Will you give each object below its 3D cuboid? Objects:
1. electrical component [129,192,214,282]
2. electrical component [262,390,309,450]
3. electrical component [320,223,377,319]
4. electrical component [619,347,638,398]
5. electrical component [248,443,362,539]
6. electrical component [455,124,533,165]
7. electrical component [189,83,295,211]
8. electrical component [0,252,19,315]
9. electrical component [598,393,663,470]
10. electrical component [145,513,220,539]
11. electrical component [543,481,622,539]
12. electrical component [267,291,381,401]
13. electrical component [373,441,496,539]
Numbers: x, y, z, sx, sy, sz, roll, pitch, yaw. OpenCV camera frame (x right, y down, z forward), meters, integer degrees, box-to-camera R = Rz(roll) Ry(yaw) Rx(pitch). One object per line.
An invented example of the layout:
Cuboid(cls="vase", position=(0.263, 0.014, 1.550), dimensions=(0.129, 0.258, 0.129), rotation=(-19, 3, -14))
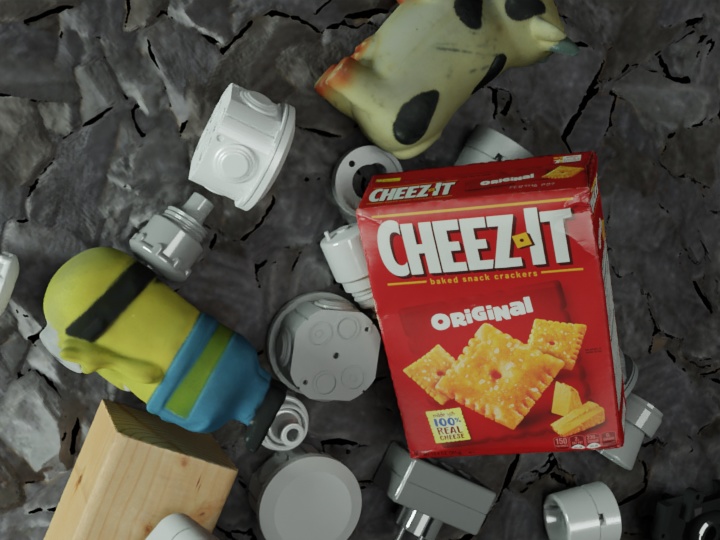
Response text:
Cuboid(cls="electrical component", position=(-0.129, -0.026, 0.760), dimensions=(0.048, 0.048, 0.062), rotation=(40, 76, -21))
Cuboid(cls="electrical component", position=(-0.058, 0.113, 0.798), dimensions=(0.043, 0.062, 0.043), rotation=(-3, 100, -20))
Cuboid(cls="electrical component", position=(0.000, 0.000, 0.814), dimensions=(0.040, 0.040, 0.078), rotation=(-28, 107, -15))
Cuboid(cls="electrical component", position=(0.181, 0.086, 0.876), dimensions=(0.080, 0.080, 0.051), rotation=(-43, 105, -10))
Cuboid(cls="electrical component", position=(-0.043, 0.174, 0.820), dimensions=(0.080, 0.051, 0.080), rotation=(-3, 100, -20))
Cuboid(cls="electrical component", position=(0.101, -0.078, 0.833), dimensions=(0.055, 0.055, 0.047), rotation=(32, 91, -22))
Cuboid(cls="electrical component", position=(-0.082, -0.086, 0.749), dimensions=(0.051, 0.080, 0.080), rotation=(24, 90, -17))
Cuboid(cls="electrical component", position=(-0.262, 0.004, 0.714), dimensions=(0.062, 0.048, 0.048), rotation=(21, 91, -16))
Cuboid(cls="electrical component", position=(0.227, 0.136, 0.919), dimensions=(0.045, 0.045, 0.055), rotation=(36, 85, -22))
Cuboid(cls="electrical component", position=(-0.097, 0.210, 0.703), dimensions=(0.053, 0.059, 0.095), rotation=(-50, 125, -12))
Cuboid(cls="electrical component", position=(0.187, 0.210, 0.912), dimensions=(0.047, 0.055, 0.055), rotation=(-7, 101, -16))
Cuboid(cls="electrical component", position=(-0.026, 0.059, 0.808), dimensions=(0.080, 0.051, 0.080), rotation=(-3, 100, -20))
Cuboid(cls="electrical component", position=(0.051, 0.191, 0.860), dimensions=(0.083, 0.047, 0.075), rotation=(27, 89, -22))
